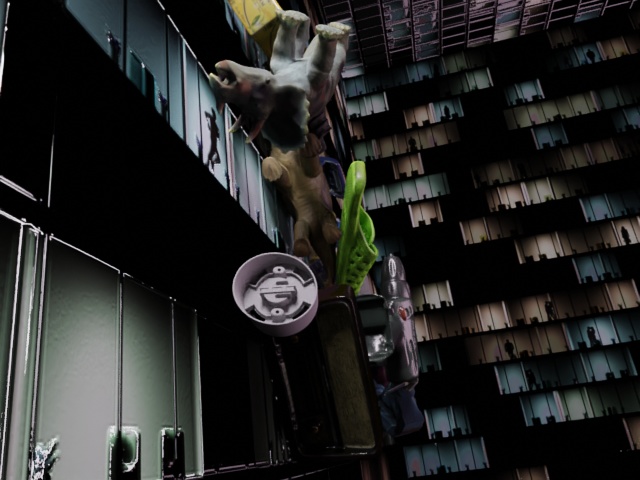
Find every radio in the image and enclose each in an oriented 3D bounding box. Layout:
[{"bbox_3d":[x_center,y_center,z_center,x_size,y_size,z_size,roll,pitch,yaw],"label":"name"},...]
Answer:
[{"bbox_3d":[0.005,0.186,0.744,0.073,0.131,0.229,-43,122,-79],"label":"radio"}]

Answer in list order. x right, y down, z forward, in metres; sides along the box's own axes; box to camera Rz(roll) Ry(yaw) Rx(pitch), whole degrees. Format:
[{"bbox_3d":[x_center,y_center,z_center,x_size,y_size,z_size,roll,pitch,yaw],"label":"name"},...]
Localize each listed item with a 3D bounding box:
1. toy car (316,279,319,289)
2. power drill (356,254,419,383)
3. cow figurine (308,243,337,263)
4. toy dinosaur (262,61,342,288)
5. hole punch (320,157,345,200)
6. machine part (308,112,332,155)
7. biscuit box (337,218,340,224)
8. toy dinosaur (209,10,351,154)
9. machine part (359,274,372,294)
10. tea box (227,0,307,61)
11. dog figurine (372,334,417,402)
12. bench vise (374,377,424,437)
[{"bbox_3d":[-0.023,0.118,0.911,0.089,0.053,0.202,62,9,2],"label":"toy car"},{"bbox_3d":[0.109,0.130,0.915,0.207,0.086,0.232,21,61,-70],"label":"power drill"},{"bbox_3d":[-0.004,-0.002,1.129,0.167,0.068,0.098,56,17,-58],"label":"cow figurine"},{"bbox_3d":[-0.040,-0.119,0.969,0.198,0.105,0.471,19,57,-88],"label":"toy dinosaur"},{"bbox_3d":[0.020,-0.158,1.417,0.116,0.092,0.142,-91,164,-64],"label":"hole punch"},{"bbox_3d":[-0.009,-0.206,1.038,0.139,0.039,0.084,-177,-110,-81],"label":"machine part"},{"bbox_3d":[0.045,0.039,1.339,0.059,0.063,0.203,25,43,-31],"label":"biscuit box"},{"bbox_3d":[-0.028,-0.251,0.849,0.405,0.131,0.192,-52,163,-66],"label":"toy dinosaur"},{"bbox_3d":[0.081,0.144,1.167,0.243,0.079,0.079,-100,173,-47],"label":"machine part"},{"bbox_3d":[-0.084,-0.368,0.942,0.098,0.068,0.169,58,10,14],"label":"tea box"},{"bbox_3d":[0.134,0.305,1.207,0.108,0.192,0.219,17,79,-47],"label":"dog figurine"},{"bbox_3d":[0.093,0.301,1.083,0.241,0.129,0.223,55,-45,36],"label":"bench vise"}]
